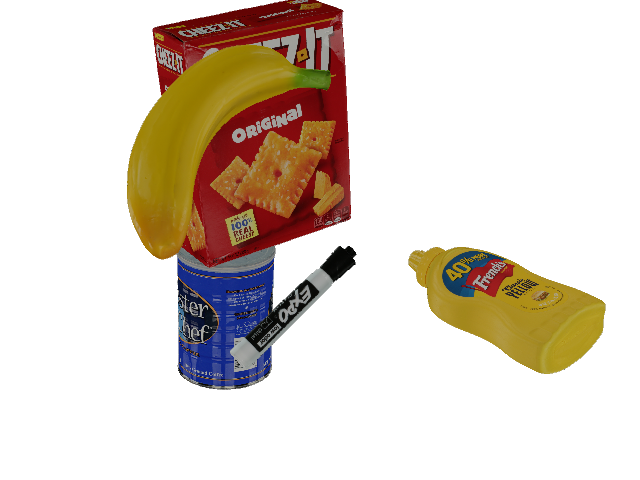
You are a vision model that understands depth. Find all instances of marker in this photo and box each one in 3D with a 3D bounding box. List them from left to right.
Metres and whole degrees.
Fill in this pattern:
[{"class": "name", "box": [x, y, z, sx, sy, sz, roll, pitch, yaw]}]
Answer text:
[{"class": "marker", "box": [-0.018, 0.048, 0.800, 0.121, 0.020, 0.020, -44, 10, -11]}]

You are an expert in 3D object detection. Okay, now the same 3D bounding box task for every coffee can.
[{"class": "coffee can", "box": [-0.100, 0.071, 1.127, 0.103, 0.140, 0.103, 2, 22, -1]}]

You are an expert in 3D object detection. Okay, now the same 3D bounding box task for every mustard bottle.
[{"class": "mustard bottle", "box": [0.156, 0.051, 0.980, 0.096, 0.058, 0.192, -28, 39, -34]}]

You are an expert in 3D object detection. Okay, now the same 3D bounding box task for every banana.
[{"class": "banana", "box": [-0.063, -0.064, 0.599, 0.070, 0.037, 0.197, 19, 44, 17]}]

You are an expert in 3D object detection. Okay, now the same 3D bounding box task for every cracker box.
[{"class": "cracker box", "box": [-0.056, -0.101, 0.983, 0.163, 0.214, 0.072, -18, 30, -28]}]
